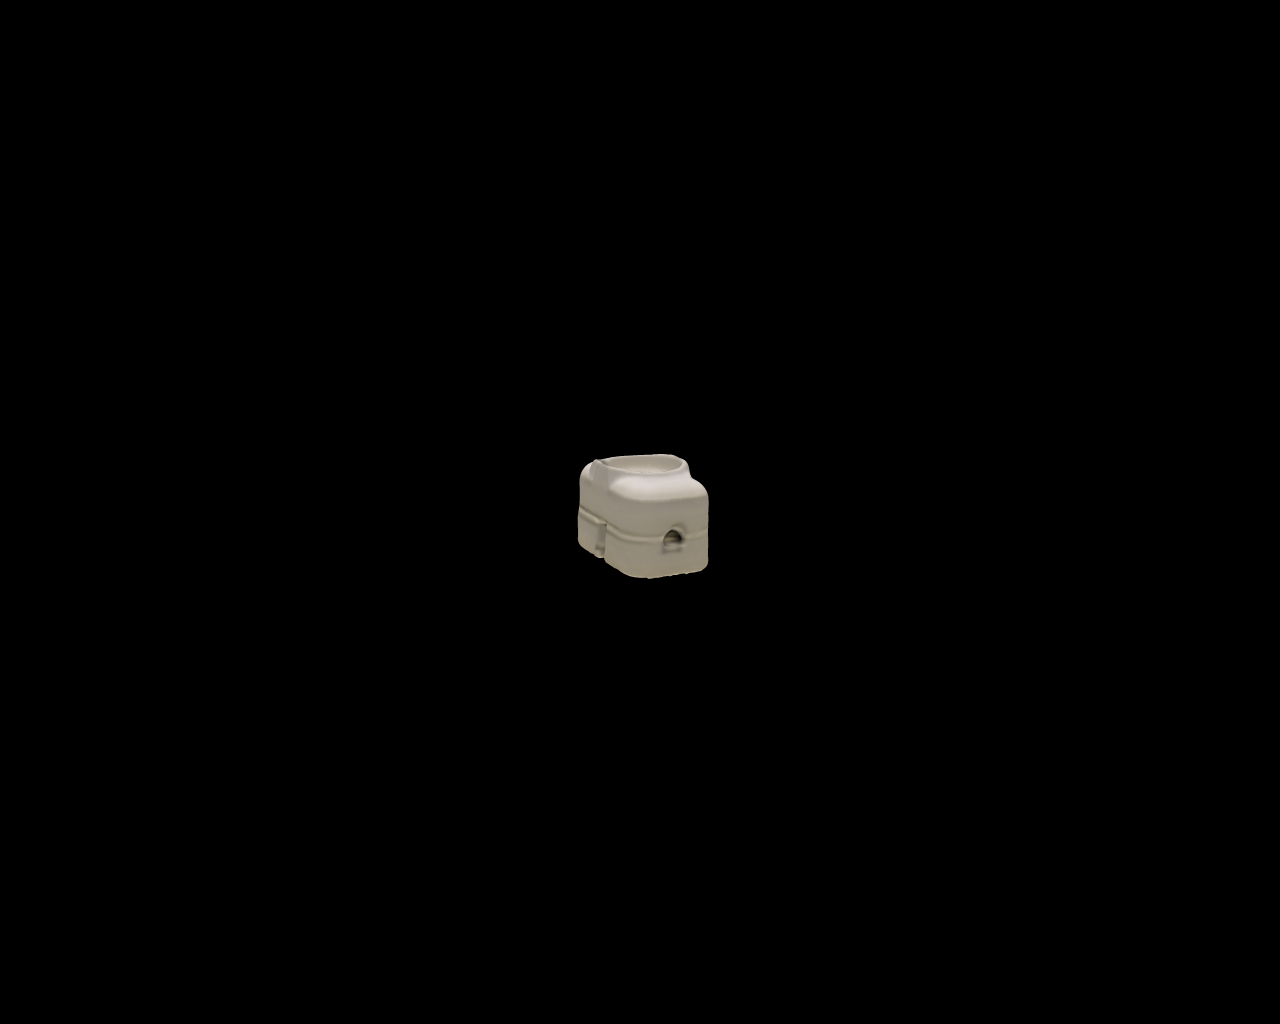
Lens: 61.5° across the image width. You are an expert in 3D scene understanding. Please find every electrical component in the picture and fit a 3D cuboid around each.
[{"bbox_3d":[0.001,-0.003,0.650,0.054,0.059,0.095,-6,15,-23],"label":"electrical component"}]
